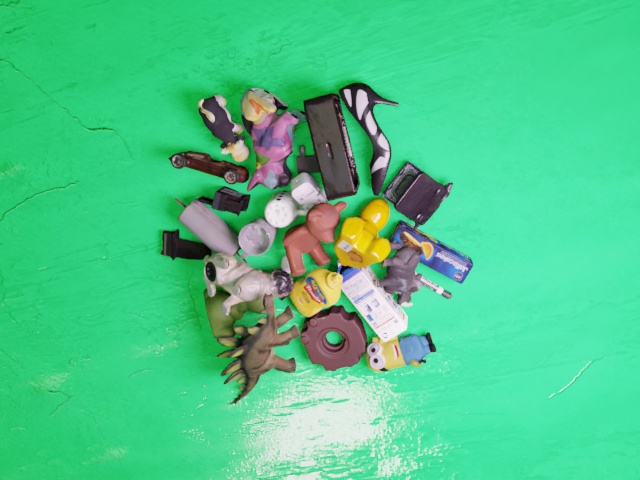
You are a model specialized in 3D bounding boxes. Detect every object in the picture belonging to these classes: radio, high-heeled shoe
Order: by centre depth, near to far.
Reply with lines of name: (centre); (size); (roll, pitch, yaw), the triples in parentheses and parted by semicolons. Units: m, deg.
radio: (0.031, -0.215, 1.231); (0.073, 0.131, 0.229); (-10, 103, 13)
high-heeled shoe: (0.098, -0.233, 1.243); (0.145, 0.086, 0.248); (11, 103, 10)

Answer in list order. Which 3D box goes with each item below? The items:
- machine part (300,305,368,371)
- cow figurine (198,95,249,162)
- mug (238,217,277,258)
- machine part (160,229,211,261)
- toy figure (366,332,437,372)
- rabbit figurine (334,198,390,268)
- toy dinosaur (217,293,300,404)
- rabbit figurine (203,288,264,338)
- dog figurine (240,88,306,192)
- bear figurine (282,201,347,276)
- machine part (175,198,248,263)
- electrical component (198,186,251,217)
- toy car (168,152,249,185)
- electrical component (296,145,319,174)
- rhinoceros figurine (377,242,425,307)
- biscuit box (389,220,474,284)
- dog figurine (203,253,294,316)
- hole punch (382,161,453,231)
machine part: (0.037, 0.258, 1.405); (0.179, 0.056, 0.179); (3, 107, 8)
cow figurine: (-0.228, -0.263, 1.283); (0.068, 0.098, 0.167); (-31, 98, 11)
mug: (-0.152, -0.006, 1.337); (0.081, 0.107, 0.109); (31, 113, 2)
machine part: (-0.354, 0.020, 1.418); (0.139, 0.039, 0.084); (13, 102, 8)
toy figure: (0.205, 0.289, 1.370); (0.180, 0.082, 0.089); (-17, 131, 7)
rabbit figurine: (0.114, -0.017, 1.273); (0.122, 0.173, 0.162); (27, 153, 3)
toy dinosaur: (-0.165, 0.297, 1.389); (0.199, 0.105, 0.470); (-6, 135, -17)
rabbit figurine: (-0.209, 0.158, 1.409); (0.170, 0.121, 0.159); (-13, 96, -5)
dog figurine: (-0.134, -0.224, 1.274); (0.191, 0.108, 0.219); (30, 111, 0)
bear figurine: (-0.005, -0.008, 1.273); (0.196, 0.120, 0.132); (-29, 83, 52)
machine part: (-0.275, -0.023, 1.370); (0.243, 0.079, 0.079); (41, 108, -4)
electrical component: (-0.241, -0.103, 1.344); (0.119, 0.075, 0.047); (20, 109, 7)
toy car: (-0.271, -0.183, 1.318); (0.202, 0.089, 0.053); (18, 108, 6)
electrical component: (-0.025, -0.184, 1.307); (0.063, 0.021, 0.093); (-1, 105, 10)
rhinoceros figurine: (0.196, 0.084, 1.289); (0.112, 0.073, 0.190); (8, 138, 10)
biscuit box: (0.268, 0.029, 1.295); (0.203, 0.059, 0.062); (28, 109, 1)
dog figurine: (-0.175, 0.087, 1.331); (0.121, 0.190, 0.172); (-46, 67, 40)
hole punch: (0.222, -0.109, 1.259); (0.115, 0.092, 0.142); (30, 102, -32)
